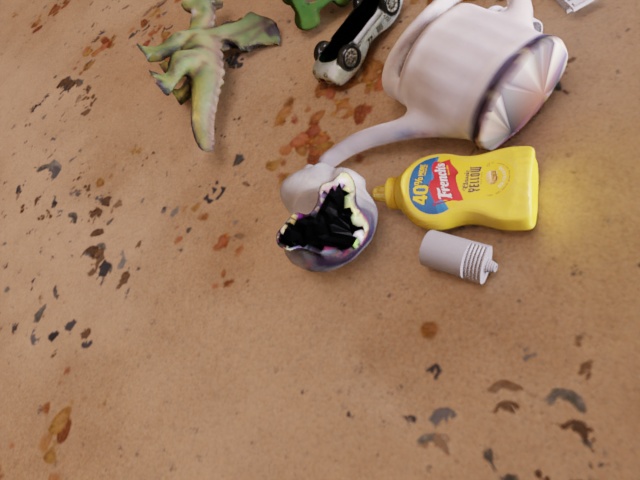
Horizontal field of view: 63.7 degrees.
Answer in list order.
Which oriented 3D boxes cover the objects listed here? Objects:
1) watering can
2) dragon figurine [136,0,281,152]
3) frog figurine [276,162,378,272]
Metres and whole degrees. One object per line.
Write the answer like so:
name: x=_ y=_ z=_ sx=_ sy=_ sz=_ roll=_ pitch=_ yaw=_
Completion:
watering can: x=0.157 y=-0.186 z=0.664 sx=0.228 sy=0.346 sz=0.103 roll=43 pitch=9 yaw=37
dragon figurine: x=-0.185 y=-0.343 z=0.944 sx=0.243 sy=0.417 sz=0.120 roll=-33 pitch=-30 yaw=-2
frog figurine: x=0.002 y=-0.034 z=0.672 sx=0.122 sy=0.137 sz=0.161 roll=26 pitch=7 yaw=-13
